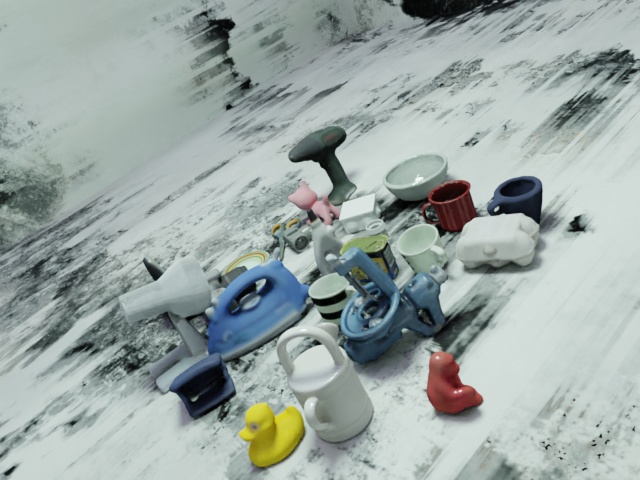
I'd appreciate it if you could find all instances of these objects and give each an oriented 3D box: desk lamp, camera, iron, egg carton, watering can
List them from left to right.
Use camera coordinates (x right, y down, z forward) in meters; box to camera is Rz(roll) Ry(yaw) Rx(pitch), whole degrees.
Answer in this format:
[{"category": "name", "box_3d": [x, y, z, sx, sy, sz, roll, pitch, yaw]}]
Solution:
[{"category": "desk lamp", "box_3d": [-0.297, 0.163, 1.172, 0.203, 0.214, 0.117, -36, 29, -19]}, {"category": "camera", "box_3d": [-0.217, 0.115, 1.315, 0.137, 0.101, 0.142, -32, 27, -12]}, {"category": "iron", "box_3d": [-0.148, 0.133, 1.179, 0.259, 0.142, 0.118, -35, 28, -18]}, {"category": "watering can", "box_3d": [0.000, 0.201, 0.873, 0.101, 0.194, 0.172, -25, 27, 2]}, {"category": "egg carton", "box_3d": [0.332, 0.004, 1.078, 0.149, 0.069, 0.107, -6, 33, 34]}]

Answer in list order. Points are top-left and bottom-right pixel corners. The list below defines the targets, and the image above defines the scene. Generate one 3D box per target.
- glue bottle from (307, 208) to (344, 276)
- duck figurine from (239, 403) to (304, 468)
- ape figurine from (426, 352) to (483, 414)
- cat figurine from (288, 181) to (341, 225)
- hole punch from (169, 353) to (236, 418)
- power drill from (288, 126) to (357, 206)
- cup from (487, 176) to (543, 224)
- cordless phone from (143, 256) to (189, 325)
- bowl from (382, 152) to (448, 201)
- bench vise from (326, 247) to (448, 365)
[{"category": "glue bottle", "box_3d": [0.011, 0.004, 1.237, 0.078, 0.173, 0.037, -30, 27, -9]}, {"category": "duck figurine", "box_3d": [-0.080, 0.292, 0.900, 0.105, 0.086, 0.077, -37, 29, -21]}, {"category": "ape figurine", "box_3d": [0.185, 0.201, 0.828, 0.076, 0.092, 0.078, -19, 28, 12]}, {"category": "cat figurine", "box_3d": [-0.019, -0.100, 1.511, 0.127, 0.118, 0.067, 6, 40, 46]}, {"category": "hole punch", "box_3d": [-0.228, 0.260, 1.077, 0.109, 0.091, 0.100, -31, 27, -10]}, {"category": "power drill", "box_3d": [0.017, -0.203, 1.563, 0.075, 0.209, 0.230, -3, 35, 37]}, {"category": "cup", "box_3d": [0.384, -0.058, 1.117, 0.118, 0.095, 0.091, -30, 27, -9]}, {"category": "cordless phone", "box_3d": [-0.370, 0.100, 1.378, 0.094, 0.185, 0.147, -37, 29, -20]}, {"category": "bowl", "box_3d": [0.243, -0.145, 1.415, 0.167, 0.075, 0.167, -20, 27, 11]}, {"category": "bench vise", "box_3d": [0.104, 0.082, 0.967, 0.208, 0.220, 0.121, -36, 29, -20]}]
